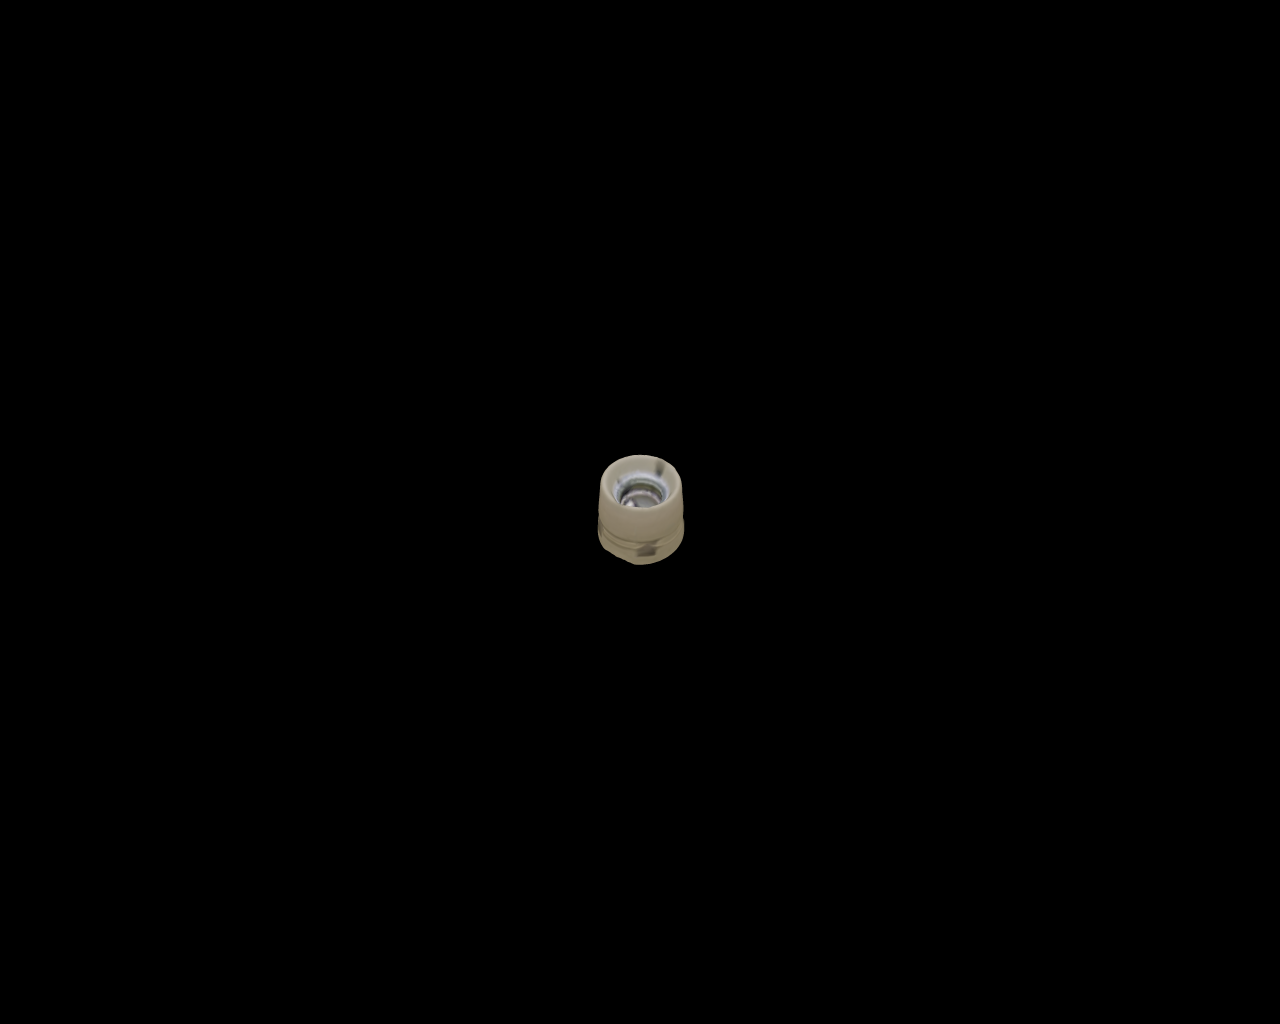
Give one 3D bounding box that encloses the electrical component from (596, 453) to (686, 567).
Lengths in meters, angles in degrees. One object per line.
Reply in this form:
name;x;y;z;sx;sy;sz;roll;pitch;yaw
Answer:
electrical component;0.001;-0.003;0.650;0.055;0.055;0.047;0;-43;0
